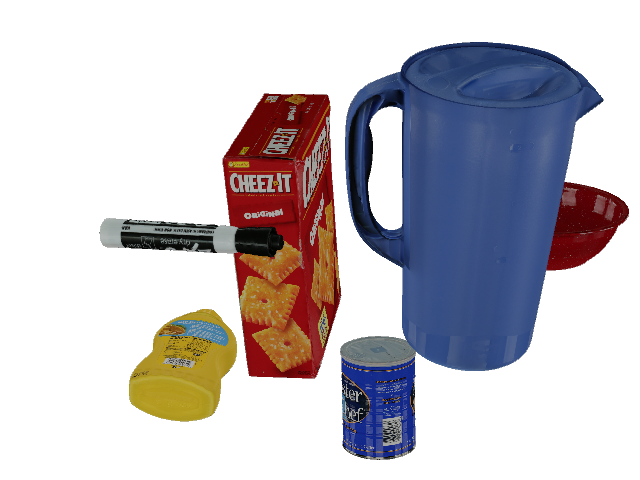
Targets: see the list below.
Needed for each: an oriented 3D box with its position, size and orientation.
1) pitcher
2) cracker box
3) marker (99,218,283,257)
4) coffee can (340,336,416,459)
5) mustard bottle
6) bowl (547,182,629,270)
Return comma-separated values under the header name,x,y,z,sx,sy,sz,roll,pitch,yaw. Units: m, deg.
name,x,y,z,sx,sy,sz,roll,pitch,yaw
pitcher,0.112,-0.023,0.830,0.149,0.243,0.144,24,37,34
cracker box,-0.027,-0.007,0.971,0.072,0.214,0.164,1,27,10
marker,-0.081,-0.002,0.669,0.121,0.020,0.020,3,1,18
coffee can,0.080,0.213,1.459,0.103,0.140,0.103,-1,14,0
mustard bottle,-0.147,0.130,1.218,0.096,0.058,0.191,6,25,6
bowl,0.231,-0.012,1.096,0.162,0.055,0.162,-1,22,0
